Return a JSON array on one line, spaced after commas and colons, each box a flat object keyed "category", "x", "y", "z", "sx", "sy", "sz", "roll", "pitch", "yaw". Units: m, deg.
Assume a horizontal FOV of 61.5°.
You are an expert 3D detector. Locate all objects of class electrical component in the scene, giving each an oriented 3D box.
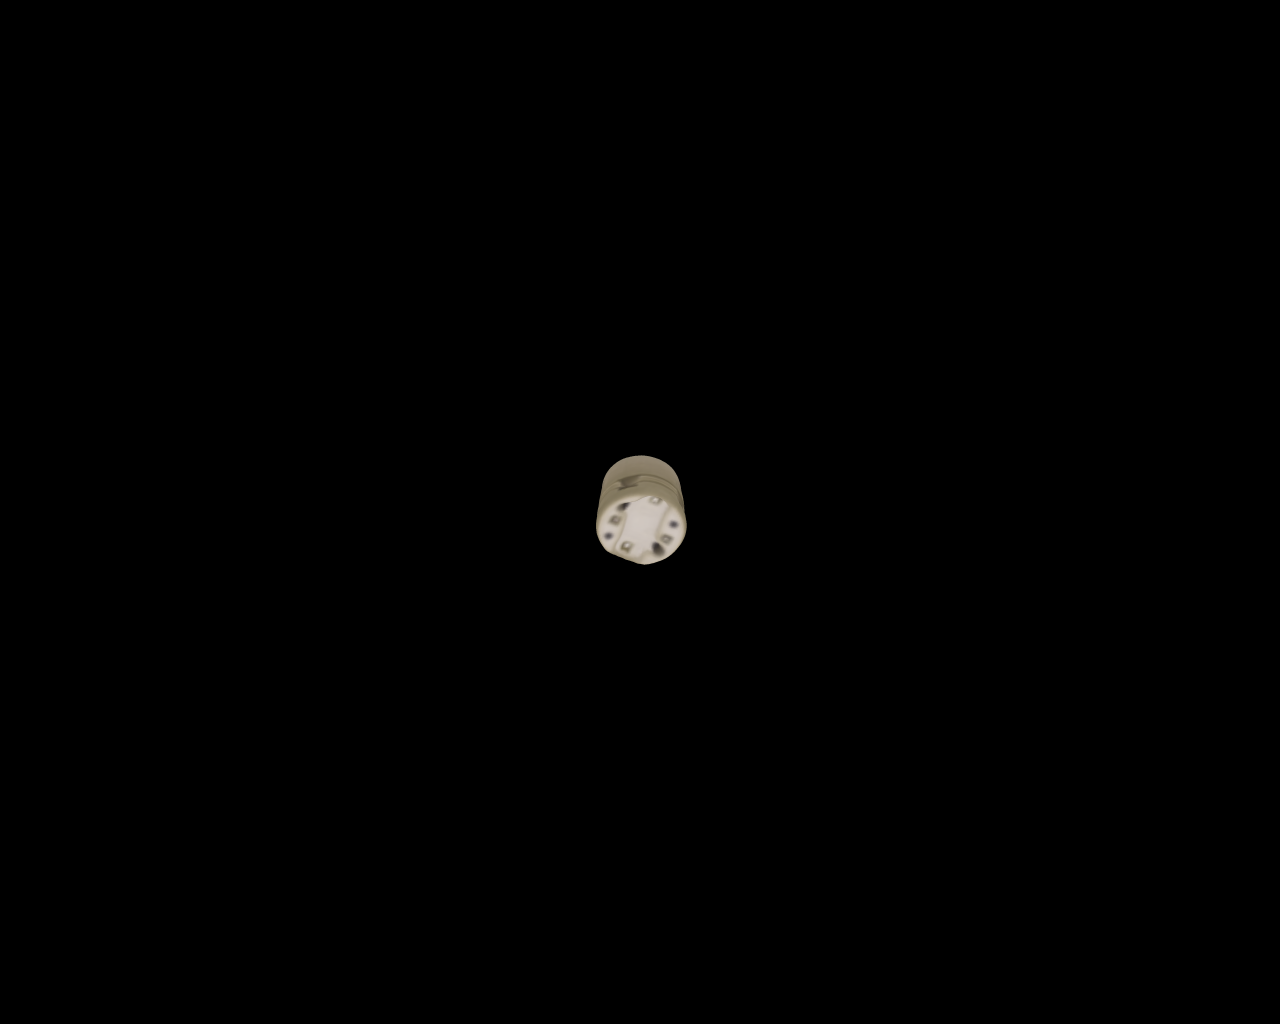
[{"category": "electrical component", "x": 0.001, "y": -0.003, "z": 0.650, "sx": 0.055, "sy": 0.055, "sz": 0.047, "roll": 0, "pitch": 36, "yaw": 0}]
